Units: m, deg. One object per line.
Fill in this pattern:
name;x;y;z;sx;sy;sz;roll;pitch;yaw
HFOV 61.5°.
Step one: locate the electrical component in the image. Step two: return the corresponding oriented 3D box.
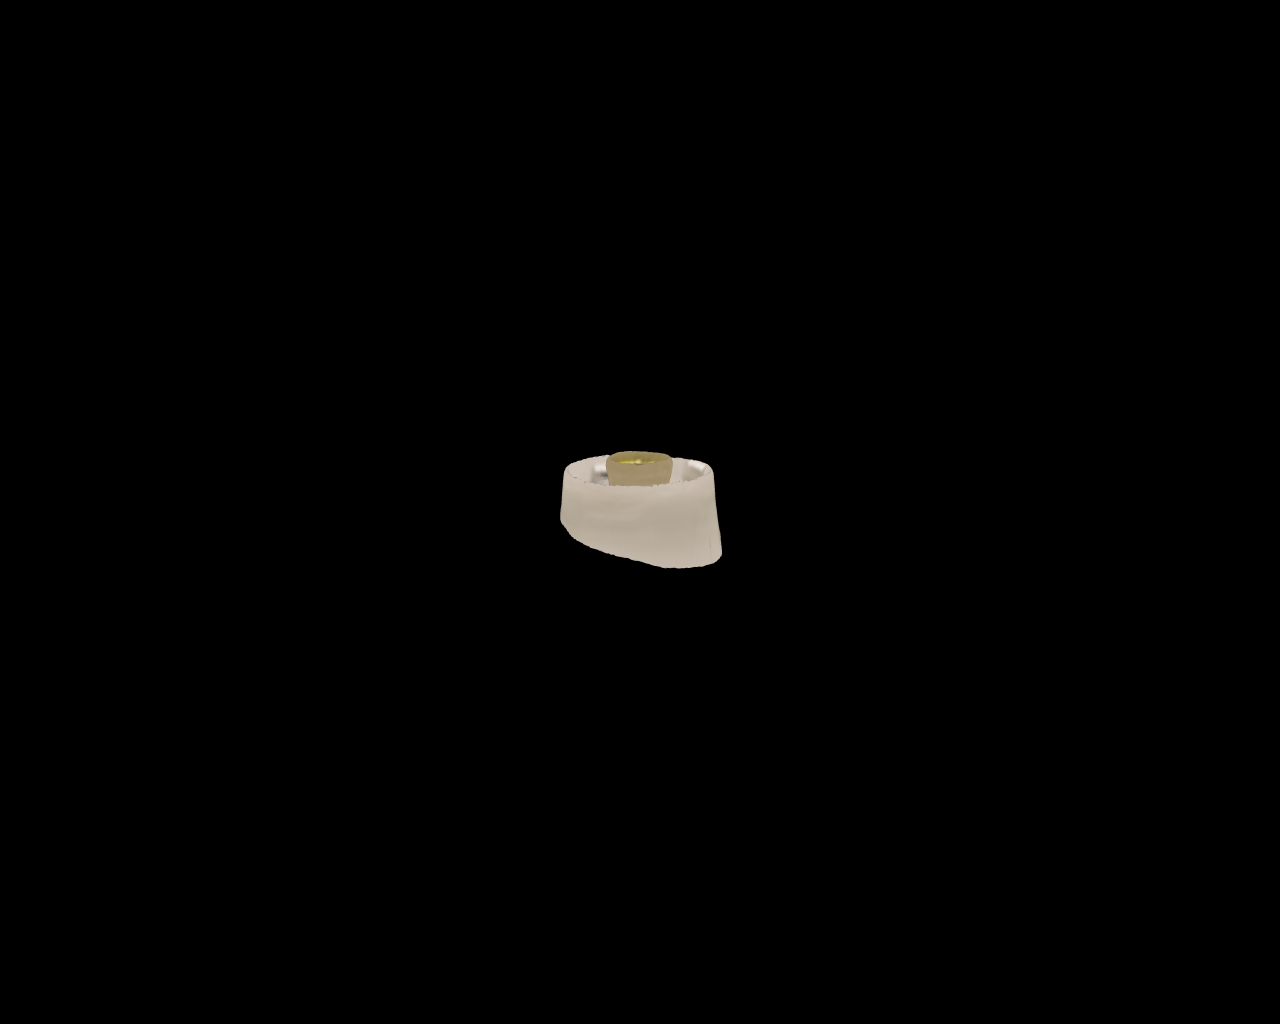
electrical component;0.001;-0.003;0.650;0.099;0.064;0.099;0;14;0
